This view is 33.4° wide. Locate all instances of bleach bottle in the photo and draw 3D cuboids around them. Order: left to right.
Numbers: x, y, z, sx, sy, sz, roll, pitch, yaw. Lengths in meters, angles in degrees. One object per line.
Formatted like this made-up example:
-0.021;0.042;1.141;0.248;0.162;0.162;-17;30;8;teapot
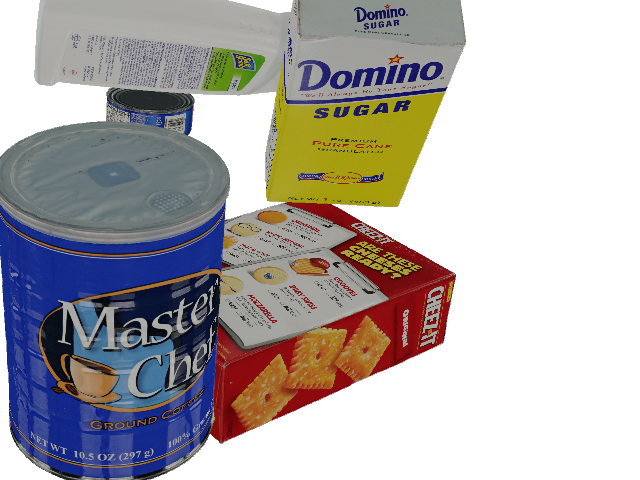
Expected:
-0.098;-0.154;0.860;0.250;0.068;0.103;7;-26;-13;bleach bottle

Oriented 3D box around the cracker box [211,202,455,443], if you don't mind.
-0.034;0.048;0.786;0.213;0.072;0.164;-18;35;-38;cracker box

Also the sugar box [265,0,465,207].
0.020;-0.081;0.644;0.093;0.048;0.176;2;-26;-8;sugar box

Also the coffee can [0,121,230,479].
-0.098;0.028;0.505;0.102;0.140;0.103;5;31;-3;coffee can

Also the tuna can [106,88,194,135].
-0.168;-0.126;1.051;0.086;0.034;0.086;6;25;-3;tuna can
